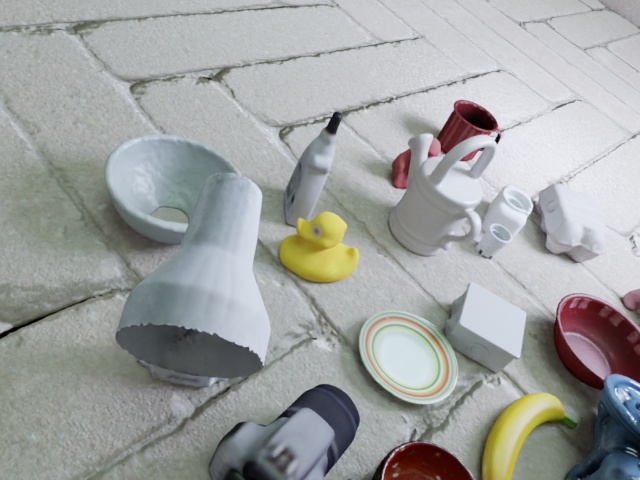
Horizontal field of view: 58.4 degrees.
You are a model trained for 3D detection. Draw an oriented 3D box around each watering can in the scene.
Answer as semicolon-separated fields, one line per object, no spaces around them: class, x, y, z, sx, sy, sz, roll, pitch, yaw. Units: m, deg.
watering can;0.178;-0.080;0.828;0.172;0.194;0.101;42;44;15

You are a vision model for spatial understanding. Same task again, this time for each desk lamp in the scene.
desk lamp;-0.111;0.054;0.536;0.118;0.213;0.203;16;44;-12

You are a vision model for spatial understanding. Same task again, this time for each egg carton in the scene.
egg carton;0.439;-0.033;1.009;0.107;0.069;0.150;18;43;-11

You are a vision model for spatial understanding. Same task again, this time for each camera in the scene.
camera;-0.006;0.203;0.529;0.143;0.100;0.137;40;44;13

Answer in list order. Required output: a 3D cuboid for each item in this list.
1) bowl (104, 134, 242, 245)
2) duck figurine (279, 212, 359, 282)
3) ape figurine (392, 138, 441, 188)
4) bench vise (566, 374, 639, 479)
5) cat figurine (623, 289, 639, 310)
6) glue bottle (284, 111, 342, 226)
bowl;-0.180;-0.050;0.704;0.168;0.074;0.167;15;44;-14
duck figurine;0.007;0.003;0.740;0.105;0.086;0.077;16;44;-13
ape figurine;0.166;-0.130;0.946;0.078;0.092;0.076;32;43;4
bench vise;0.379;0.217;0.626;0.121;0.219;0.207;26;42;-2
cat figurine;0.564;0.107;0.902;0.067;0.117;0.127;5;47;-23
glue bottle;-0.006;-0.100;0.768;0.037;0.173;0.078;12;45;-16
